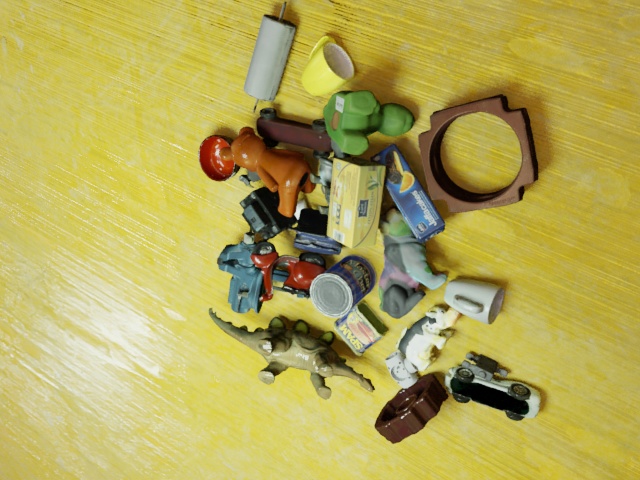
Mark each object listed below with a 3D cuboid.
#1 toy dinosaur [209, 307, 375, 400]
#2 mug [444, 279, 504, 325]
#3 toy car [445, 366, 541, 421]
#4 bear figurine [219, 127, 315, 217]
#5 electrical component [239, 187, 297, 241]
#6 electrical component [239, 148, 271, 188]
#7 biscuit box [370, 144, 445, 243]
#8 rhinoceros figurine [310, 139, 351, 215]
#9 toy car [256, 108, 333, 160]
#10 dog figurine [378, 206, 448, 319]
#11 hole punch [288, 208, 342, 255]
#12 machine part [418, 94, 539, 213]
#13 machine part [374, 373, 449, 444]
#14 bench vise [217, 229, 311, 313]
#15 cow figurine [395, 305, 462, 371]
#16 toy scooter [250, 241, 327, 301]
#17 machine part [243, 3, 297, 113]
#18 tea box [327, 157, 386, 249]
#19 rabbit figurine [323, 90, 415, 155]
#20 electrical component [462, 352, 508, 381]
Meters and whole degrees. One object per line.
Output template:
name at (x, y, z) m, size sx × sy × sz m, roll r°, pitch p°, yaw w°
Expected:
toy dinosaur at (-0.085, 0.262, 1.299) m, size 0.472 × 0.198 × 0.105 m, roll 20°, pitch 106°, yaw 10°
mug at (0.309, 0.124, 1.108) m, size 0.107 × 0.109 × 0.080 m, roll 18°, pitch 115°, yaw 36°
toy car at (0.371, 0.330, 1.166) m, size 0.202 × 0.056 × 0.073 m, roll 13°, pitch 118°, yaw 26°
bear figurine at (-0.119, -0.159, 1.206) m, size 0.196 × 0.120 × 0.131 m, roll 24°, pitch 149°, yaw 16°
electrical component at (-0.121, -0.064, 1.257) m, size 0.058 × 0.134 × 0.115 m, roll -38°, pitch 88°, yaw 31°
electrical component at (-0.149, -0.169, 1.290) m, size 0.102 × 0.045 × 0.078 m, roll -12°, pitch 101°, yaw 31°
biscuit box at (0.179, -0.094, 1.091) m, size 0.063 × 0.059 × 0.203 m, roll -31°, pitch 75°, yaw 7°
rhinoceros figurine at (0.043, -0.128, 1.165) m, size 0.073 × 0.112 × 0.190 m, roll -133°, pitch 31°, yaw -56°
toy car at (-0.053, -0.241, 1.210) m, size 0.202 × 0.053 × 0.089 m, roll 15°, pitch 128°, yaw 22°
dog figurine at (0.159, 0.035, 1.150) m, size 0.191 × 0.108 × 0.219 m, roll -42°, pitch 79°, yaw 12°
hole punch at (-0.002, -0.004, 1.213) m, size 0.142 × 0.116 × 0.092 m, roll 13°, pitch 118°, yaw -1°
machine part at (0.303, -0.162, 1.026) m, size 0.202 × 0.087 × 0.200 m, roll -9°, pitch 102°, yaw 29°
machine part at (0.204, 0.379, 1.206) m, size 0.179 × 0.179 × 0.056 m, roll -41°, pitch 87°, yaw 32°
bench vise at (-0.131, 0.091, 1.329) m, size 0.241 × 0.129 × 0.223 m, roll 12°, pitch 103°, yaw 3°
cow figurine at (0.240, 0.199, 1.184) m, size 0.098 × 0.068 × 0.167 m, roll 36°, pitch 110°, yaw 23°
toy scooter at (-0.076, 0.085, 1.225) m, size 0.184 × 0.135 × 0.075 m, roll 15°, pitch 159°, yaw -10°
machine part at (-0.111, -0.396, 1.178) m, size 0.079 × 0.079 × 0.243 m, roll 29°, pitch 119°, yaw 17°
tea box at (0.072, -0.078, 1.097) m, size 0.098 × 0.068 × 0.169 m, roll 32°, pitch 120°, yaw 52°
rabbit figurine at (0.101, -0.237, 1.084) m, size 0.159 × 0.170 × 0.121 m, roll -145°, pitch 57°, yaw -62°
electrical component at (0.354, 0.274, 1.151) m, size 0.094 × 0.063 × 0.021 m, roll 24°, pitch 116°, yaw 18°
